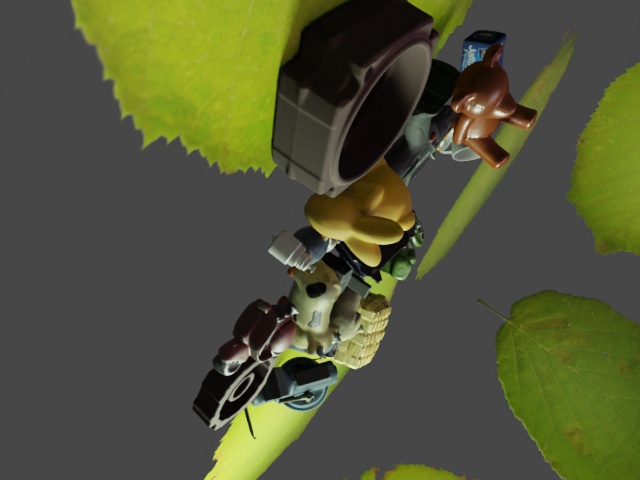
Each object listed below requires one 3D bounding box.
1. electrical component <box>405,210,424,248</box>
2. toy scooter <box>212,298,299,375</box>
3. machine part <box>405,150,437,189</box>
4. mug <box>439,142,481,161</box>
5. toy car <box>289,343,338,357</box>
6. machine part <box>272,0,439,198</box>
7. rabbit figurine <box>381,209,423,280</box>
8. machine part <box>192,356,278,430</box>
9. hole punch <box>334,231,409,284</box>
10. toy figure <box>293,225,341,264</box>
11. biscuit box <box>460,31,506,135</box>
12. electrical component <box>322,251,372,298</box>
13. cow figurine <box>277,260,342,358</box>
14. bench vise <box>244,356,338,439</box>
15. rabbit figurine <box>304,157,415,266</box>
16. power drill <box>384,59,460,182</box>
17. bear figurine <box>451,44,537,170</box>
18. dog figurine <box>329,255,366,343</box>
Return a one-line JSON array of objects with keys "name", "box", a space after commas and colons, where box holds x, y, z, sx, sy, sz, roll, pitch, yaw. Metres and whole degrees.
[{"name": "electrical component", "box": [0.194, -0.021, 1.252, 0.102, 0.078, 0.045, -20, 174, -14]}, {"name": "toy scooter", "box": [-0.092, 0.145, 0.892, 0.184, 0.075, 0.135, -16, 139, -57]}, {"name": "machine part", "box": [0.196, -0.154, 1.135, 0.139, 0.039, 0.084, -46, 156, -20]}, {"name": "mug", "box": [0.317, -0.237, 1.202, 0.080, 0.110, 0.107, 34, 49, -66]}, {"name": "toy car", "box": [-0.021, 0.192, 1.157, 0.161, 0.109, 0.103, 35, 67, -63]}, {"name": "machine part", "box": [0.042, -0.161, 0.618, 0.201, 0.087, 0.200, -41, 160, -32]}, {"name": "rabbit figurine", "box": [0.205, 0.000, 1.337, 0.159, 0.121, 0.170, -3, 113, -60]}, {"name": "machine part", "box": [-0.153, 0.256, 0.976, 0.179, 0.056, 0.179, -47, 161, -22]}, {"name": "hole punch", "box": [0.082, 0.001, 0.992, 0.116, 0.142, 0.092, -39, -177, -17]}, {"name": "toy figure", "box": [0.000, -0.002, 0.870, 0.154, 0.064, 0.057, -34, 117, -60]}, {"name": "biscuit box", "box": [0.300, -0.285, 1.013, 0.063, 0.059, 0.202, -41, 140, -34]}, {"name": "electrical component", "box": [0.033, 0.073, 1.004, 0.048, 0.119, 0.074, -34, 157, -49]}, {"name": "cow figurine", "box": [-0.011, 0.129, 0.981, 0.085, 0.127, 0.194, -33, 151, -43]}, {"name": "bench vise", "box": [-0.075, 0.333, 1.191, 0.224, 0.129, 0.240, -24, 161, -18]}, {"name": "rabbit figurine", "box": [0.056, -0.038, 0.835, 0.173, 0.162, 0.122, -12, 151, -40]}, {"name": "power drill", "box": [0.181, -0.211, 0.930, 0.232, 0.086, 0.207, -48, 169, -18]}, {"name": "bear figurine", "box": [0.262, -0.198, 0.811, 0.120, 0.132, 0.196, -56, 172, 1]}, {"name": "dog figurine", "box": [0.056, 0.091, 1.068, 0.172, 0.121, 0.190, -100, -155, -52]}]
